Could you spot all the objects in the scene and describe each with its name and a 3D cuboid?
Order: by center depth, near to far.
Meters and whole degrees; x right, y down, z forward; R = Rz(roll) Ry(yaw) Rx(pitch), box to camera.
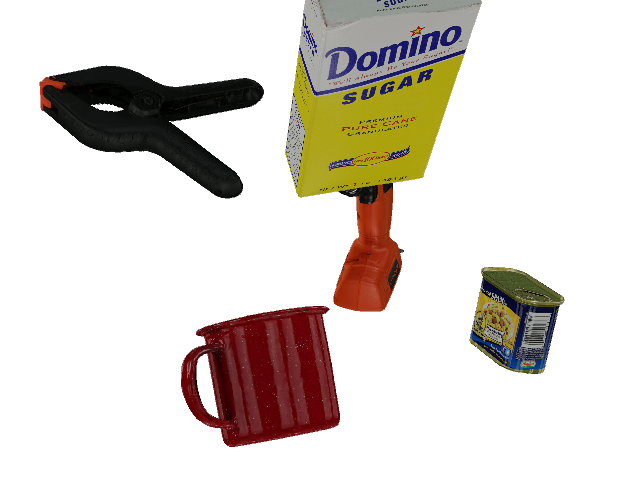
[{"bbox_3d":[0.033,-0.095,0.658,0.093,0.048,0.176,-10,-26,-12],"label":"sugar box"},{"bbox_3d":[-0.042,0.094,0.720,0.117,0.081,0.093,-3,-12,-42],"label":"mug"},{"bbox_3d":[-0.125,-0.101,0.821,0.171,0.039,0.120,20,43,0],"label":"clamp"},{"bbox_3d":[0.045,-0.030,0.996,0.057,0.188,0.184,9,30,12],"label":"power drill"},{"bbox_3d":[0.207,0.085,1.141,0.057,0.084,0.102,2,18,-24],"label":"can of meat"}]
